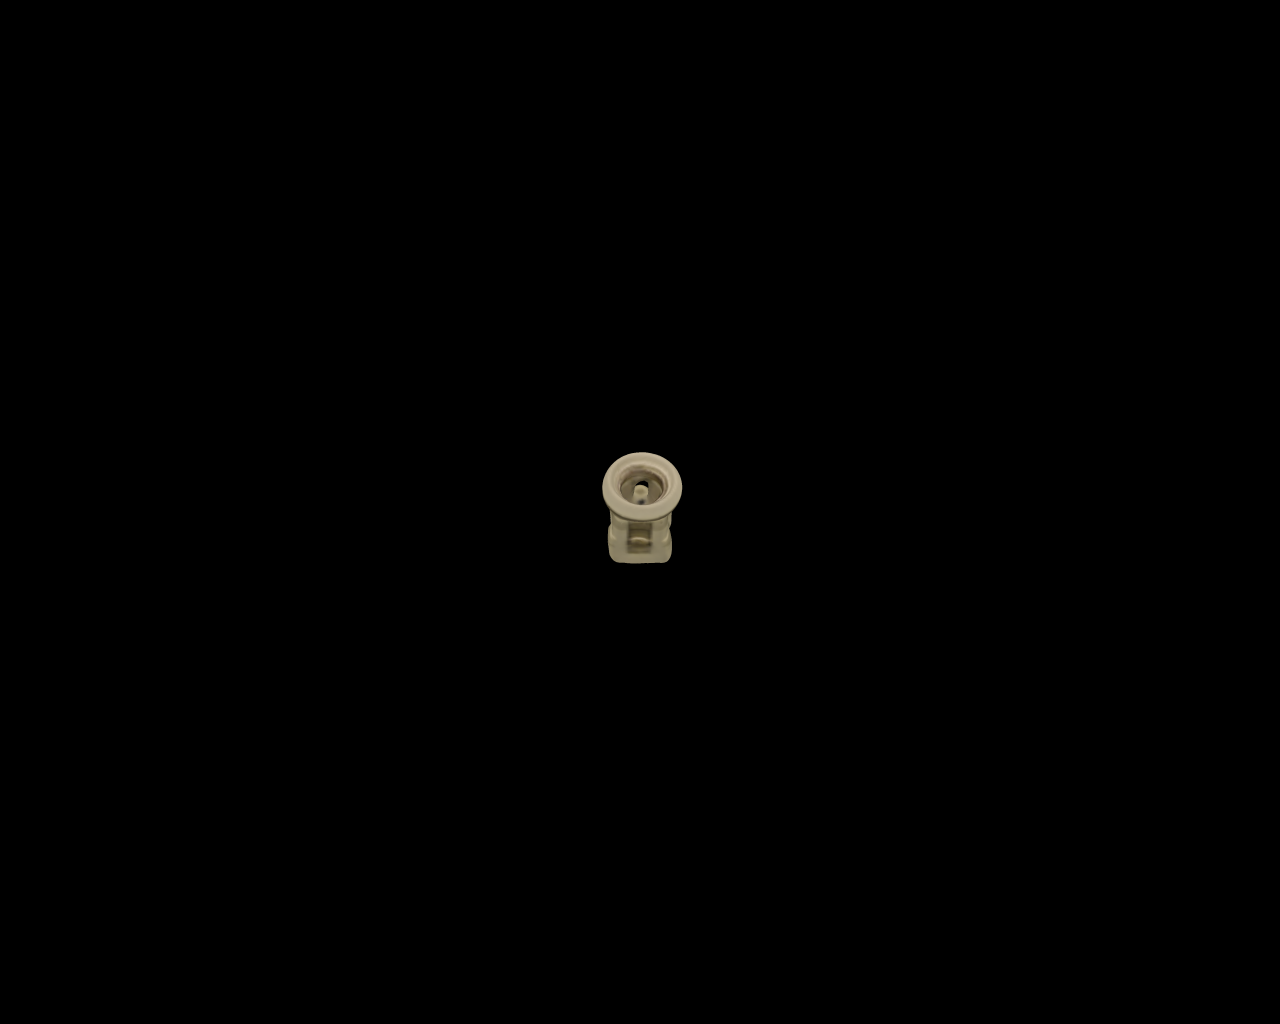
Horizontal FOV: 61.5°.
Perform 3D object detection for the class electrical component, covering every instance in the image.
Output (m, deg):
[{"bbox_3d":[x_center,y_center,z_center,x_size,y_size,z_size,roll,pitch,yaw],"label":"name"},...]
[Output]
[{"bbox_3d":[0.001,-0.003,0.650,0.048,0.066,0.055,0,-39,0],"label":"electrical component"}]
